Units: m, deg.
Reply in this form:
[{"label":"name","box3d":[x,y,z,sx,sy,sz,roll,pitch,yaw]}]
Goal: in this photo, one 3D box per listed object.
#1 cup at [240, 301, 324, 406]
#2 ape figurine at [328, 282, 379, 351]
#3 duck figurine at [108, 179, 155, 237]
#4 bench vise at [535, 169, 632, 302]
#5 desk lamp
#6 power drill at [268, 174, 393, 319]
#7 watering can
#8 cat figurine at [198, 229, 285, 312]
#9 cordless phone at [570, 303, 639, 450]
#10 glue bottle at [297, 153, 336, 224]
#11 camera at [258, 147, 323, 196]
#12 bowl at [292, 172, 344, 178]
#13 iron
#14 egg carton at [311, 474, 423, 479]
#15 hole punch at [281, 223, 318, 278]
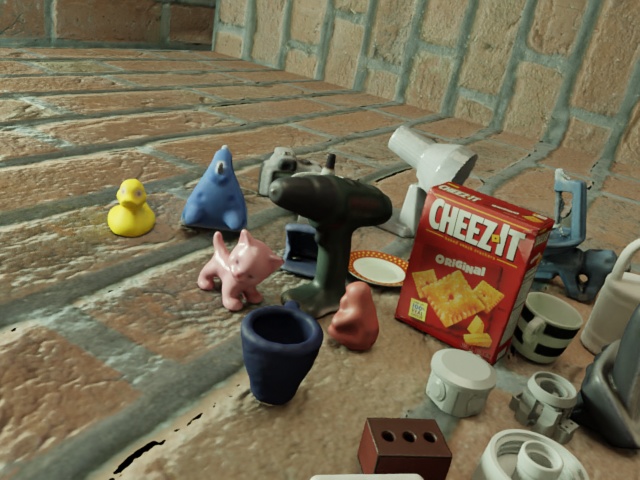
[{"label":"cup","box3d":[-0.046,0.129,0.653,0.091,0.095,0.118,12,23,2]},{"label":"ape figurine","box3d":[0.048,0.097,0.774,0.078,0.092,0.075,-9,31,-40]},{"label":"duck figurine","box3d":[-0.321,-0.063,0.982,0.077,0.086,0.104,7,23,-9]},{"label":"bench vise","box3d":[0.467,-0.013,1.057,0.207,0.220,0.121,13,23,5]},{"label":"desk lamp","box3d":[0.200,-0.116,1.179,0.202,0.213,0.118,23,26,26]},{"label":"power drill","box3d":[0.008,0.003,0.824,0.230,0.208,0.075,-13,33,-44]},{"label":"watering can","box3d":[0.480,0.090,0.859,0.101,0.194,0.172,5,24,-14]},{"label":"cat figurine","box3d":[-0.113,0.032,0.817,0.127,0.118,0.067,29,29,35]},{"label":"cordless phone","box3d":[0.388,0.146,0.699,0.093,0.185,0.148,25,27,30]},{"label":"glue bottle","box3d":[0.005,-0.076,1.049,0.078,0.173,0.037,10,23,-1]},{"label":"camera","box3d":[-0.073,-0.163,1.306,0.143,0.101,0.136,3,24,-18]},{"label":"bowl","box3d":[0.011,-0.081,1.189,0.167,0.075,0.167,10,23,-4]},{"label":"iron","box3d":[-0.188,-0.111,1.082,0.119,0.141,0.258,7,23,-9]},{"label":"egg carton","box3d":[0.044,0.245,0.460,0.150,0.069,0.107,5,24,-15]},{"label":"hole punch","box3d":[-0.008,0.006,0.960,0.108,0.091,0.101,13,23,4]}]
